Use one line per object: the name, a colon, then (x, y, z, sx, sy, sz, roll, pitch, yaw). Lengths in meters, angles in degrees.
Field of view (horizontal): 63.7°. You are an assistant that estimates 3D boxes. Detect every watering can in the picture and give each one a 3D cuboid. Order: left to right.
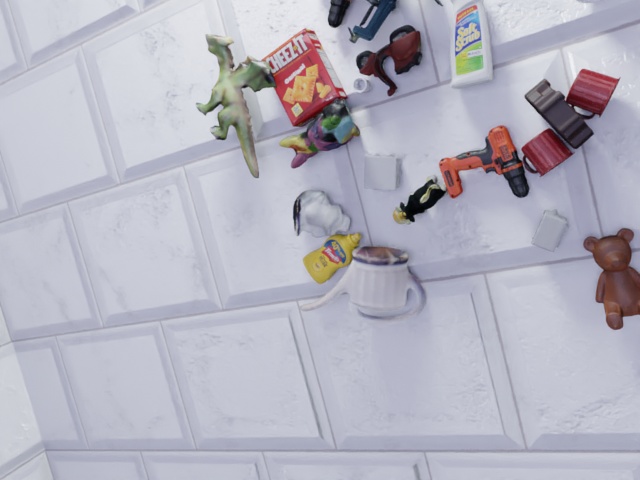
watering can: (0.117, 0.123, 1.420, 0.348, 0.105, 0.222, 3, 103, 6)

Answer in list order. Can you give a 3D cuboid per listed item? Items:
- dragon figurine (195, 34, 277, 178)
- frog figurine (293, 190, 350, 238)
dragon figurine: (-0.217, -0.402, 1.459, 0.239, 0.123, 0.412, -38, 83, 36)
frog figurine: (0.004, -0.074, 1.471, 0.159, 0.123, 0.137, 0, 92, -12)
